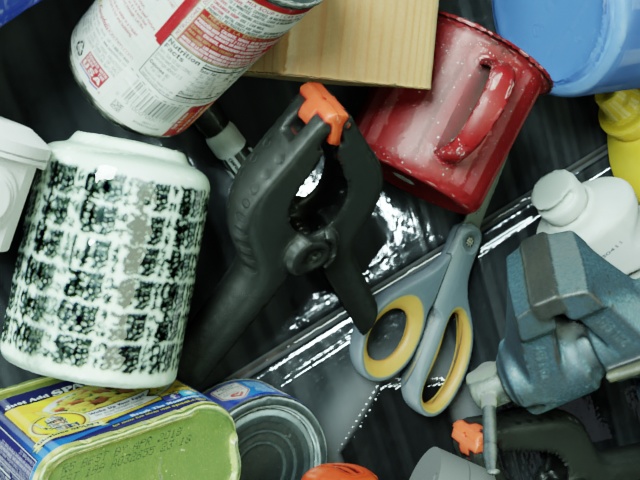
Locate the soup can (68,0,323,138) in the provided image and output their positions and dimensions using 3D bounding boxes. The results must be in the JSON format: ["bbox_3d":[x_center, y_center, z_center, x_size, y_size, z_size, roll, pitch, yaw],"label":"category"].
[{"bbox_3d":[-0.052,-0.096,0.444,0.068,0.102,0.068,25,48,-30],"label":"soup can"}]

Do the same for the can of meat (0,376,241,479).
[{"bbox_3d":[-0.098,0.097,0.492,0.101,0.084,0.057,-14,107,-32],"label":"can of meat"}]

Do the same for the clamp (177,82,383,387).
[{"bbox_3d":[-0.003,0.001,0.529,0.120,0.039,0.172,-12,139,-38],"label":"clamp"}]

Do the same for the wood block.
[{"bbox_3d":[0.002,-0.179,0.506,0.090,0.090,0.206,-1,99,-35],"label":"wood block"}]

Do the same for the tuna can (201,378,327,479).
[{"bbox_3d":[-0.039,0.119,0.567,0.085,0.034,0.086,-7,103,-33],"label":"tuna can"}]

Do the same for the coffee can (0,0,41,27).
[{"bbox_3d":[-0.130,-0.141,0.414,0.140,0.103,0.102,-41,119,-22],"label":"coffee can"}]

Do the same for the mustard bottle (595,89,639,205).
[{"bbox_3d":[0.247,-0.058,0.715,0.191,0.058,0.096,26,90,-35],"label":"mustard bottle"}]

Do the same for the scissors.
[{"bbox_3d":[0.070,0.005,0.631,0.096,0.016,0.202,8,94,-35],"label":"scissors"}]

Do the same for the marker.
[{"bbox_3d":[-0.035,-0.033,0.551,0.020,0.020,0.121,-46,120,-19],"label":"marker"}]

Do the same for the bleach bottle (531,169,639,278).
[{"bbox_3d":[0.229,0.027,0.702,0.103,0.068,0.250,-42,124,17],"label":"bleach bottle"}]

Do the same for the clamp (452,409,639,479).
[{"bbox_3d":[0.170,0.163,0.713,0.209,0.036,0.164,42,81,-30],"label":"clamp"}]

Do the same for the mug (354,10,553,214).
[{"bbox_3d":[0.068,-0.065,0.560,0.093,0.117,0.081,28,87,-16],"label":"mug"}]

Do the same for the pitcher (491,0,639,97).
[{"bbox_3d":[0.232,-0.148,0.639,0.242,0.149,0.145,-15,106,-28],"label":"pitcher"}]

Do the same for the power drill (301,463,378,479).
[{"bbox_3d":[-0.043,0.207,0.509,0.187,0.057,0.184,3,92,-47],"label":"power drill"}]
